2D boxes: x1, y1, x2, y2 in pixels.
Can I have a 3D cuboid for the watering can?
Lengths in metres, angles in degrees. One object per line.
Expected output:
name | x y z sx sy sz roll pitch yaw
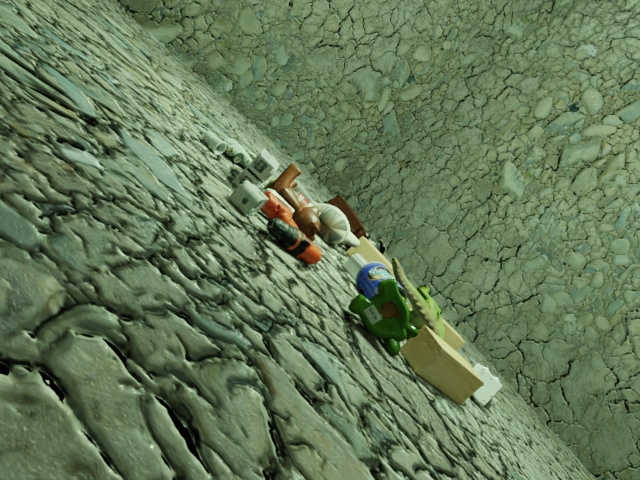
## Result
watering can | 0.006 -0.091 1.818 0.348 0.103 0.225 43 9 3

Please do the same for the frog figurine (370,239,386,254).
frog figurine | 0.192 0.040 2.220 0.160 0.123 0.137 9 0 25

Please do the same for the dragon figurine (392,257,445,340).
dragon figurine | 0.316 0.253 1.475 0.404 0.122 0.247 55 8 -27
